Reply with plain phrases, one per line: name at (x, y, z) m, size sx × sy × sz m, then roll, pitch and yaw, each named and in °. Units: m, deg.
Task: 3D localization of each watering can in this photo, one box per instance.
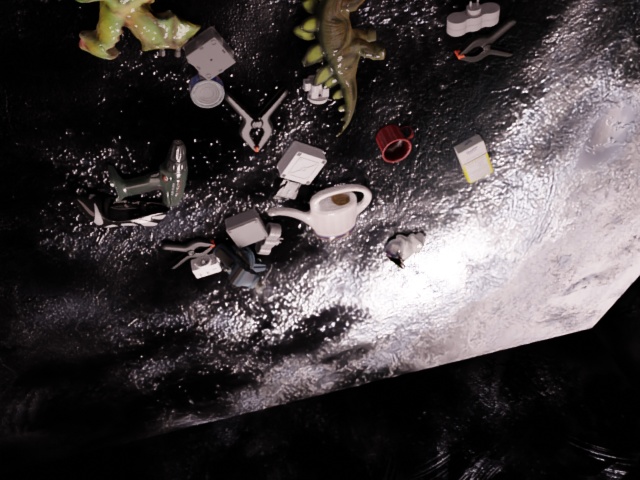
watering can at (0.005, -0.086, 1.704) m, size 0.348 × 0.106 × 0.219 m, roll -15°, pitch 143°, yaw -8°

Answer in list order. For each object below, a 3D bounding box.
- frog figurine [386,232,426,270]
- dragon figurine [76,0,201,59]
frog figurine at (0.335, 0.022, 2.016) m, size 0.161 × 0.123 × 0.135 m, roll -54°, pitch 134°, yaw -15°
dragon figurine at (-0.340, -0.501, 1.055) m, size 0.409 × 0.124 × 0.239 m, roll -24°, pitch 151°, yaw 9°
